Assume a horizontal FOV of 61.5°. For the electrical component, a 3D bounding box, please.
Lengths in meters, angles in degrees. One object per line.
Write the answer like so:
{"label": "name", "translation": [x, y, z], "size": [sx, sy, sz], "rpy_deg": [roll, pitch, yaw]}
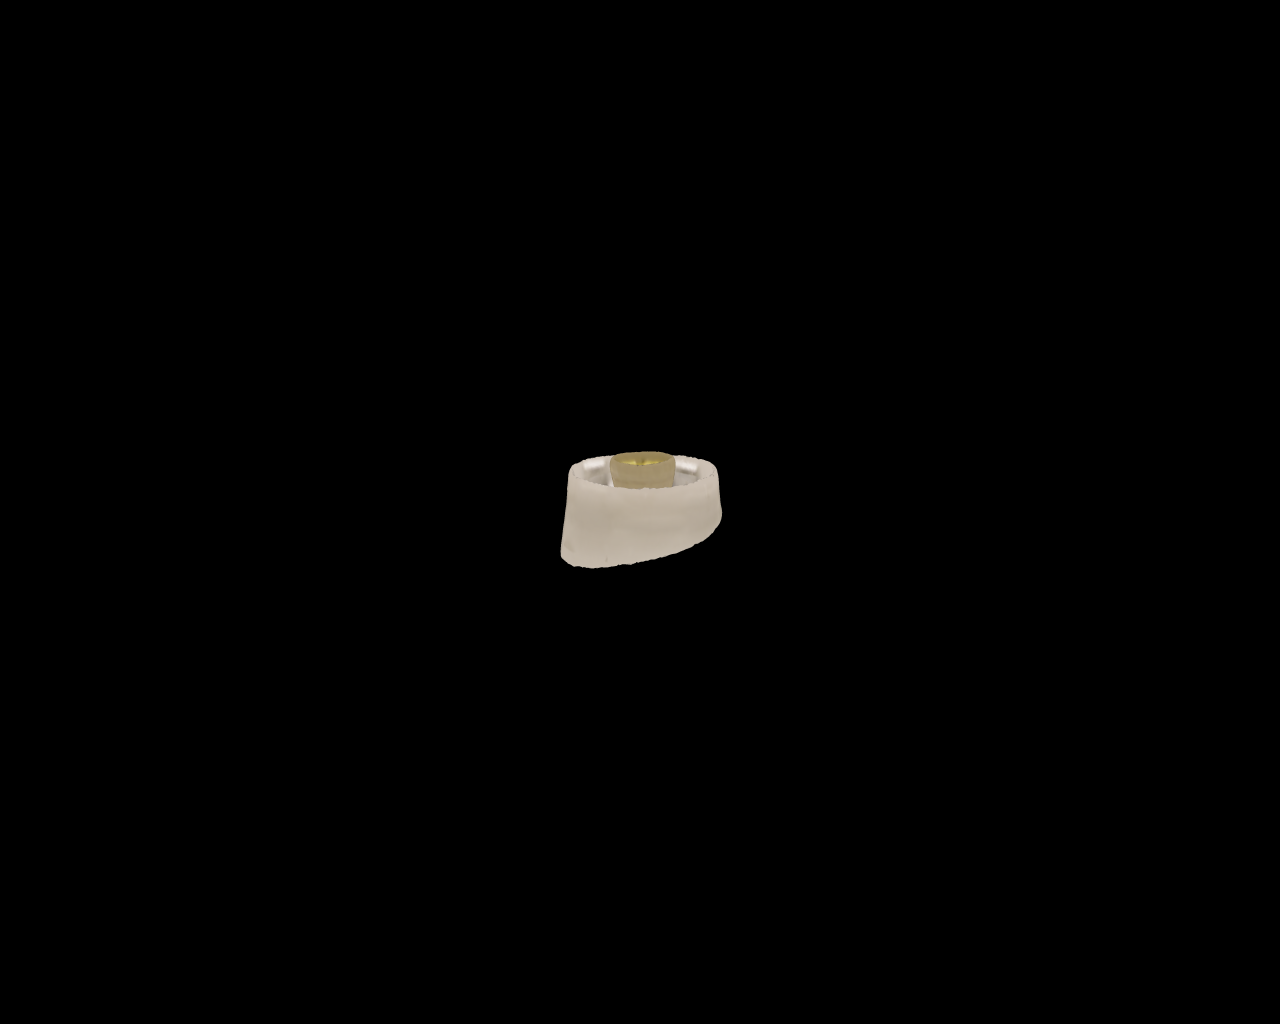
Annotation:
{"label": "electrical component", "translation": [0.001, -0.003, 0.650], "size": [0.099, 0.064, 0.099], "rpy_deg": [0, 16, 0]}
